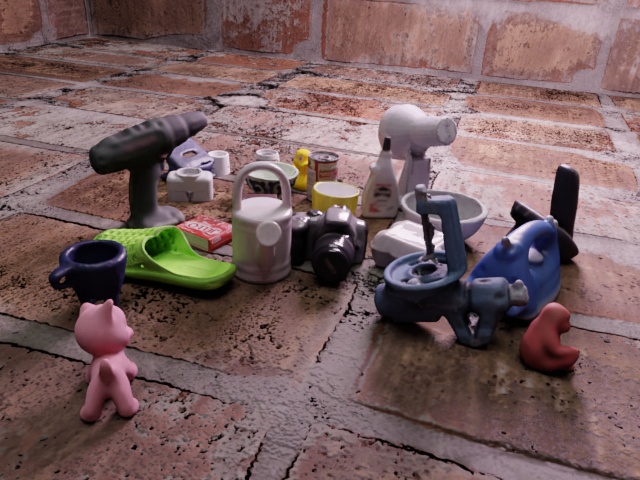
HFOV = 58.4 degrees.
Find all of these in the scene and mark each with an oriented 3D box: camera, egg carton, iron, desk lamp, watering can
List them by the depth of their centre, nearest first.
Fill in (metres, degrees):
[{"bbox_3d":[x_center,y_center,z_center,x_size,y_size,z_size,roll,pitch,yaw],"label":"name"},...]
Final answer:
[{"bbox_3d":[0.338,0.026,0.929,0.118,0.141,0.259,24,33,36],"label":"iron"},{"bbox_3d":[-0.091,-0.031,0.933,0.101,0.194,0.172,-14,31,-31],"label":"watering can"},{"bbox_3d":[0.009,0.004,0.980,0.143,0.101,0.137,6,27,4],"label":"camera"},{"bbox_3d":[0.168,0.021,0.999,0.149,0.069,0.107,22,32,32],"label":"egg carton"},{"bbox_3d":[0.217,-0.174,1.233,0.118,0.214,0.202,-12,31,-28],"label":"desk lamp"}]

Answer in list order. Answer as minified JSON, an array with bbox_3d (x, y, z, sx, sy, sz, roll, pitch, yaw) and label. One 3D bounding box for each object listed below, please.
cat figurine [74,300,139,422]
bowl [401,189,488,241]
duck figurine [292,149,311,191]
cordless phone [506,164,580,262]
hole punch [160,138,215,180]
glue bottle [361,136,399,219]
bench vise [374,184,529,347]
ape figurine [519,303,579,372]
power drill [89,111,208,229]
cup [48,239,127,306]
[{"bbox_3d":[-0.254,0.129,0.678,0.067,0.118,0.127,-6,28,-19],"label":"cat figurine"},{"bbox_3d":[0.237,-0.036,1.116,0.167,0.075,0.167,3,27,-1],"label":"bowl"},{"bbox_3d":[-0.041,-0.172,1.340,0.078,0.086,0.104,-5,28,-17],"label":"duck figurine"},{"bbox_3d":[0.428,-0.064,1.071,0.094,0.185,0.147,-6,28,-18],"label":"cordless phone"},{"bbox_3d":[-0.304,-0.183,1.324,0.100,0.091,0.109,19,30,28],"label":"hole punch"},{"bbox_3d":[0.129,-0.128,1.176,0.078,0.173,0.037,-1,27,-9],"label":"glue bottle"},{"bbox_3d":[0.188,0.030,0.815,0.207,0.220,0.121,4,27,1],"label":"bench vise"},{"bbox_3d":[0.314,0.128,0.778,0.076,0.092,0.078,3,27,0],"label":"ape figurine"},{"bbox_3d":[-0.313,-0.130,1.087,0.230,0.208,0.075,-19,34,-38],"label":"power drill"},{"bbox_3d":[-0.332,0.063,0.826,0.091,0.095,0.118,17,30,25],"label":"cup"}]
